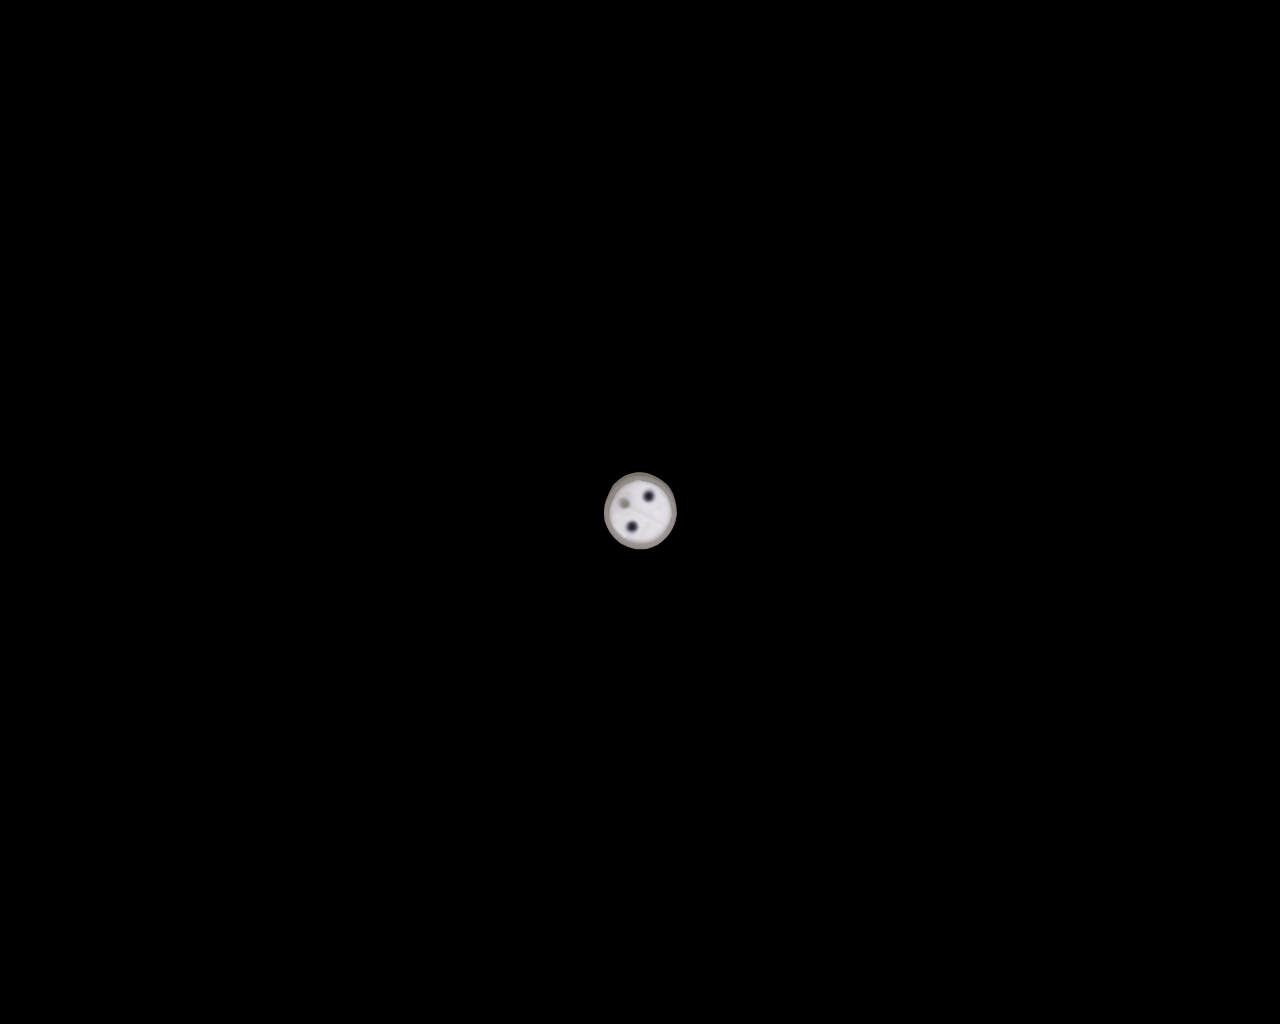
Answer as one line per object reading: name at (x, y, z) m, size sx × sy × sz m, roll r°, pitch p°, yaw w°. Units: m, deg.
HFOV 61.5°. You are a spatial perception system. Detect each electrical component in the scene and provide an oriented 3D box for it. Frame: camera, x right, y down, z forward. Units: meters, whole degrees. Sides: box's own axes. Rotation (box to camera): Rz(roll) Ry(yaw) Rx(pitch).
electrical component at (0.001, -0.003, 0.650) m, size 0.043 × 0.043 × 0.081 m, roll 0°, pitch 4°, yaw 0°
